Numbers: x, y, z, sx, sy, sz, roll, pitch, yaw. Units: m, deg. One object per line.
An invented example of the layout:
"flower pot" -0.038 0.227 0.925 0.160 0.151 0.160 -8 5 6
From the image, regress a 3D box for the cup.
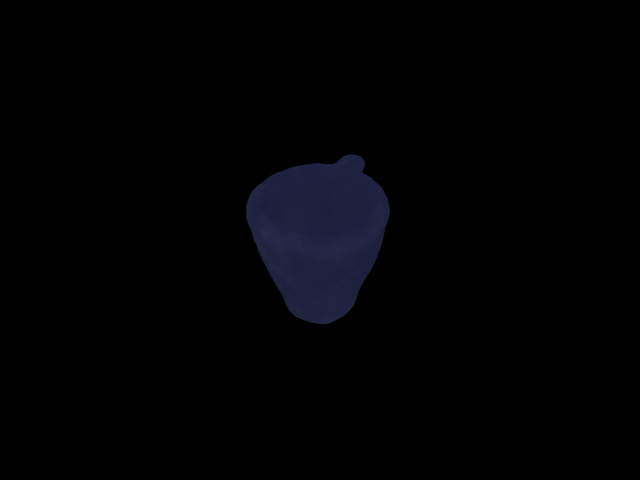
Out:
"cup" 0.004 0.001 0.400 0.091 0.095 0.118 14 42 17
